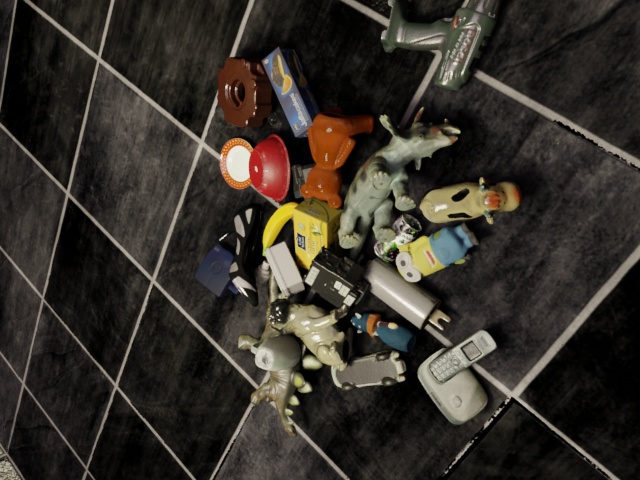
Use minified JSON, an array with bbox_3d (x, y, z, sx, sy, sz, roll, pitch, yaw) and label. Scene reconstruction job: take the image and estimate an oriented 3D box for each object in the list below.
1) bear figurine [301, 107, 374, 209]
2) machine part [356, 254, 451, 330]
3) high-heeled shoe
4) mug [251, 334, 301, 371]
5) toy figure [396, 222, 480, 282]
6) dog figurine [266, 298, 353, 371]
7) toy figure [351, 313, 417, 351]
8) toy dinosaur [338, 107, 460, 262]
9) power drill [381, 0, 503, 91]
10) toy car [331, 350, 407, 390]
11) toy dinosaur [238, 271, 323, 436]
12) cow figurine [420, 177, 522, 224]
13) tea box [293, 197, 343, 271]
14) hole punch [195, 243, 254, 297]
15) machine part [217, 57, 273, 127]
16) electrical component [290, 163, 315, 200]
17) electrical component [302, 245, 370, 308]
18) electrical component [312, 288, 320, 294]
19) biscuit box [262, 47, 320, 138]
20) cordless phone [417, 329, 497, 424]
[{"bbox_3d":[0.033,-0.179,1.175,0.120,0.132,0.195,19,119,31],"label":"bear figurine"},{"bbox_3d":[0.172,0.113,1.160,0.243,0.079,0.079,36,118,23],"label":"machine part"},{"bbox_3d":[-0.168,0.035,1.364,0.145,0.086,0.249,-34,70,11],"label":"high-heeled shoe"},{"bbox_3d":[-0.114,0.265,1.268,0.110,0.107,0.080,18,95,23],"label":"mug"},{"bbox_3d":[0.239,0.027,1.095,0.180,0.089,0.082,-32,62,26],"label":"toy figure"},{"bbox_3d":[-0.029,0.221,1.263,0.191,0.121,0.172,-4,84,24],"label":"dog figurine"},{"bbox_3d":[0.142,0.203,1.214,0.155,0.058,0.064,22,105,35],"label":"toy figure"},{"bbox_3d":[0.118,-0.106,1.124,0.131,0.192,0.404,22,136,-15],"label":"toy dinosaur"},{"bbox_3d":[0.229,-0.413,1.014,0.208,0.086,0.231,22,114,22],"label":"power drill"},{"bbox_3d":[0.113,0.305,1.257,0.202,0.056,0.073,-18,83,35],"label":"toy car"},{"bbox_3d":[-0.100,0.271,1.375,0.199,0.105,0.471,-13,88,29],"label":"toy dinosaur"},{"bbox_3d":[0.281,-0.075,1.013,0.195,0.127,0.085,-6,100,38],"label":"cow figurine"},{"bbox_3d":[-0.003,-0.004,1.228,0.098,0.068,0.169,24,136,29],"label":"tea box"},{"bbox_3d":[-0.265,0.083,1.455,0.142,0.092,0.115,34,114,29],"label":"hole punch"},{"bbox_3d":[-0.186,-0.358,1.305,0.180,0.056,0.179,17,114,43],"label":"machine part"},{"bbox_3d":[-0.023,-0.119,1.242,0.048,0.075,0.119,173,87,-70],"label":"electrical component"},{"bbox_3d":[0.037,0.086,1.167,0.134,0.058,0.115,33,147,3],"label":"electrical component"},{"bbox_3d":[0.010,0.105,1.280,0.094,0.063,0.021,32,119,2],"label":"electrical component"},{"bbox_3d":[-0.059,-0.337,1.235,0.063,0.059,0.202,-27,85,35],"label":"biscuit box"},{"bbox_3d":[0.307,0.274,1.100,0.184,0.088,0.146,-43,75,29],"label":"cordless phone"}]
